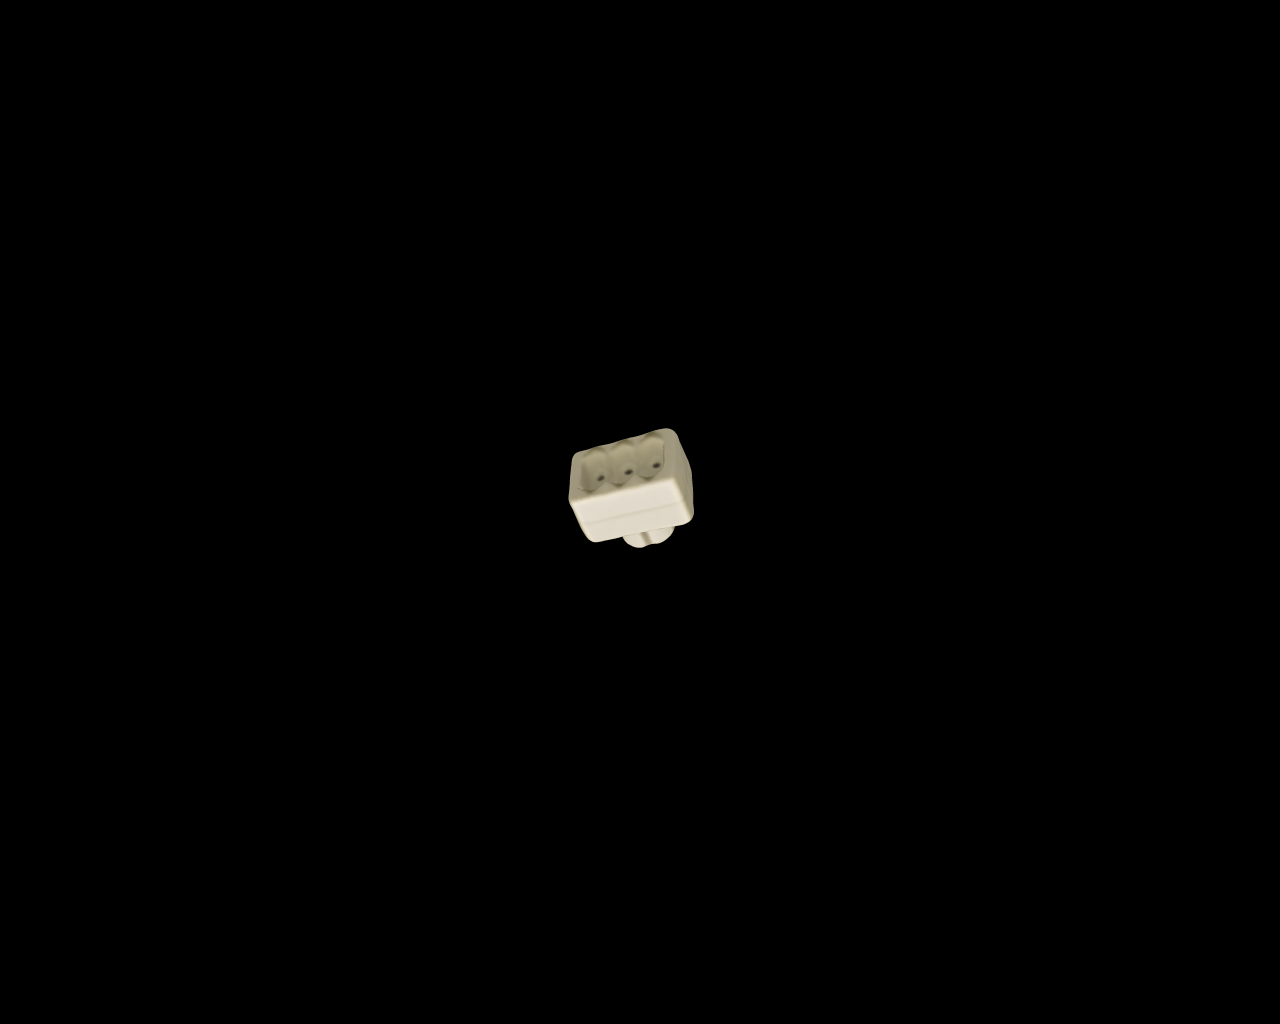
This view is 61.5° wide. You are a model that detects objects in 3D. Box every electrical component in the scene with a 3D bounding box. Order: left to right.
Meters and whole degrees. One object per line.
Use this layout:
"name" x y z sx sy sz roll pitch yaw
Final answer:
"electrical component" 0.001 -0.003 0.650 0.066 0.047 0.076 -13 -47 12
